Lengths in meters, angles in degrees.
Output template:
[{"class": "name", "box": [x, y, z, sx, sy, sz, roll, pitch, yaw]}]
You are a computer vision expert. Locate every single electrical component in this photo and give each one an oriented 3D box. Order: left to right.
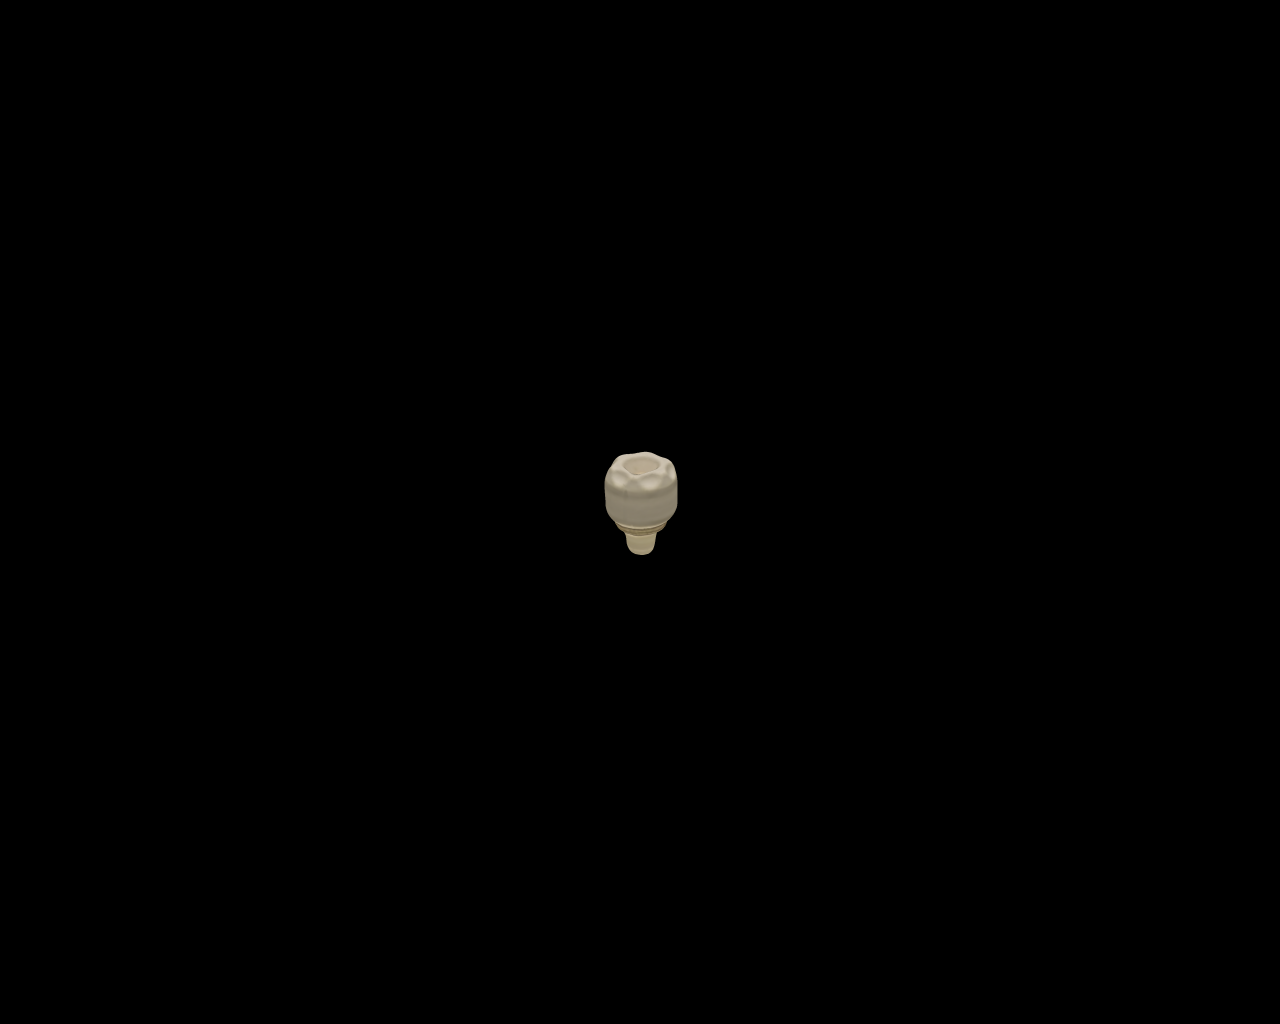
[{"class": "electrical component", "box": [0.001, -0.003, 0.650, 0.043, 0.062, 0.043, 0, 28, 0]}]
